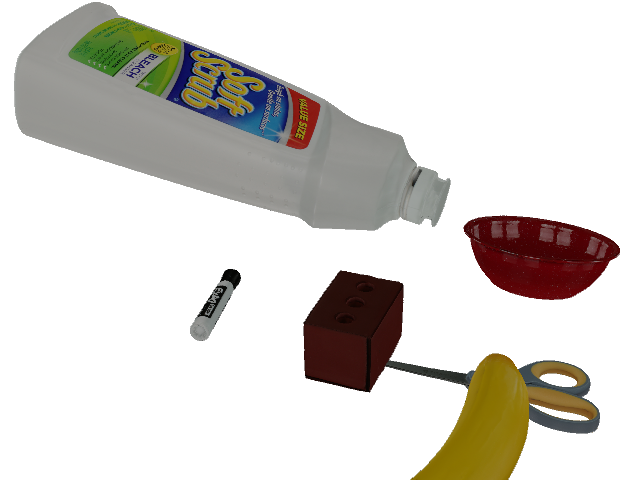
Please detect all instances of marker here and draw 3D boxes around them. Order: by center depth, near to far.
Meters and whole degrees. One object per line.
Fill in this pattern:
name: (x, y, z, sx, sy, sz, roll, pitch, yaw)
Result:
marker: (-0.099, 0.059, 1.028, 0.020, 0.020, 0.121, 0, 24, 12)

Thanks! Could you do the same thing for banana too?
banana: (0.063, 0.117, 0.553, 0.070, 0.037, 0.197, 20, 40, 37)

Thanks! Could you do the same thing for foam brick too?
foam brick: (0.025, 0.066, 0.791, 0.053, 0.051, 0.078, 10, 33, 18)

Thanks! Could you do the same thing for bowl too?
bowl: (0.227, 0.021, 1.118, 0.162, 0.055, 0.162, 5, 17, -2)

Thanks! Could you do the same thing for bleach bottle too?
bleach bottle: (-0.045, -0.065, 0.619, 0.251, 0.068, 0.102, 19, 37, 13)

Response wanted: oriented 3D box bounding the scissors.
scissors: (0.153, 0.119, 0.951, 0.202, 0.016, 0.096, 19, 32, 21)
